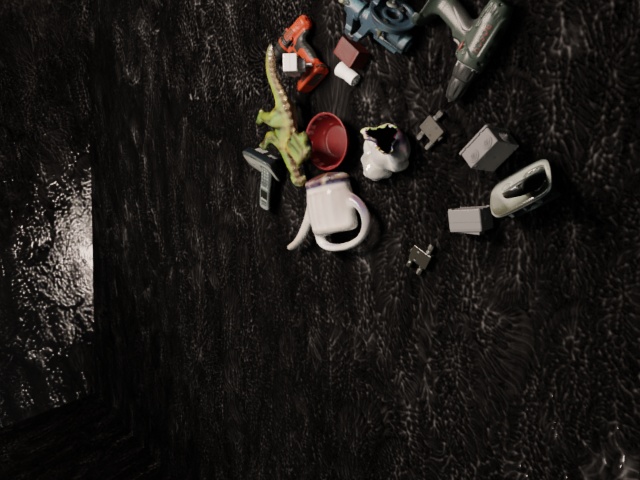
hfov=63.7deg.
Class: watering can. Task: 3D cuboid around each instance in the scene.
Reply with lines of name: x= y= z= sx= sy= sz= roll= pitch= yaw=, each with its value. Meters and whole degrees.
watering can: x=0.005 y=-0.075 z=1.484 sx=0.346 sy=0.104 sz=0.224 roll=-9 pitch=90 yaw=45

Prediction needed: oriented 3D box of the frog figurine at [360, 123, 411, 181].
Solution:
frog figurine: x=0.168 y=-0.214 z=1.323 sx=0.139 sy=0.124 sz=0.156 roll=31 pitch=155 yaw=27

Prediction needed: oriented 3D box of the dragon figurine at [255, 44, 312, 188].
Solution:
dragon figurine: x=-0.081 y=-0.320 z=1.462 sx=0.247 sy=0.123 sz=0.400 roll=46 pitch=151 yaw=39
